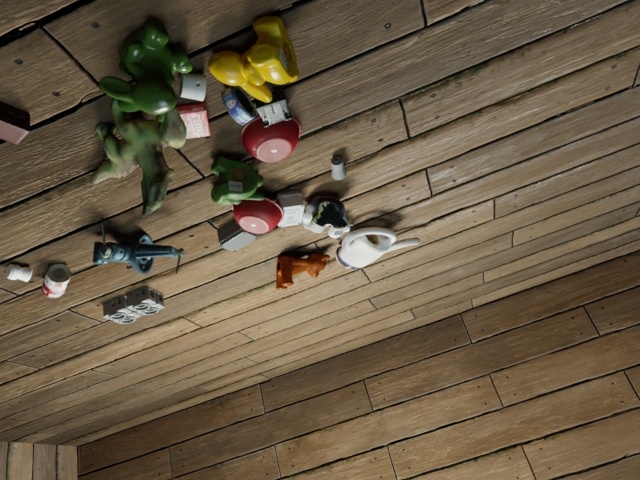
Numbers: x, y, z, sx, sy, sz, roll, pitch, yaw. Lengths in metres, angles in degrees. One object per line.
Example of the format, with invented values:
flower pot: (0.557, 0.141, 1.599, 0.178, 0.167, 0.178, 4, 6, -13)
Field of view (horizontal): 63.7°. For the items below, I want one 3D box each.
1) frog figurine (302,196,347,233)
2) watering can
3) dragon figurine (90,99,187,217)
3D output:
frog figurine: (0.005, -0.083, 1.644, 0.138, 0.122, 0.160, -17, -171, -16)
watering can: (0.203, 0.029, 1.914, 0.346, 0.106, 0.221, 10, 143, -40)
dragon figurine: (-0.397, -0.161, 1.112, 0.122, 0.247, 0.403, 6, 142, -42)
